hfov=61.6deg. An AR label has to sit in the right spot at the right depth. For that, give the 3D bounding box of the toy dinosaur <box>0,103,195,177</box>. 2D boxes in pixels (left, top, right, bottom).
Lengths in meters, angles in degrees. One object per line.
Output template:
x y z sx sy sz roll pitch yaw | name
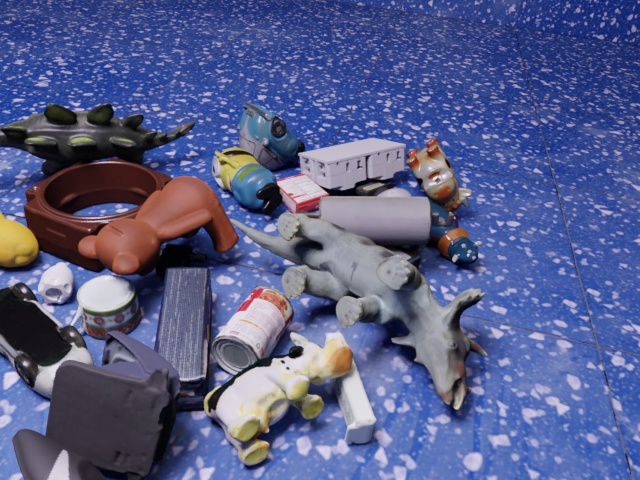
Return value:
-0.443 -0.181 0.941 0.471 0.105 0.199 -13 1 -28 | toy dinosaur

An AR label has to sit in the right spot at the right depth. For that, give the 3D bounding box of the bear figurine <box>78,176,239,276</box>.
-0.225 0.000 0.766 0.120 0.131 0.196 16 49 28 | bear figurine

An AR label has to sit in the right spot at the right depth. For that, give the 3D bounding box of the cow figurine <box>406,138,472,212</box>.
0.225 -0.116 1.034 0.085 0.127 0.195 -31 12 16 | cow figurine

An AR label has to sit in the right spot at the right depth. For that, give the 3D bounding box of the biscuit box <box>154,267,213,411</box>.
-0.170 0.117 0.681 0.063 0.059 0.203 -1 36 -8 | biscuit box

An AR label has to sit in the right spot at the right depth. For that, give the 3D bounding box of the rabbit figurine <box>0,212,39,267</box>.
-0.502 0.005 0.772 0.173 0.121 0.163 2 23 -30 | rabbit figurine

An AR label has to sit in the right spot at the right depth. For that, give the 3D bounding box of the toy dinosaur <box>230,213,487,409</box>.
0.059 0.051 0.738 0.405 0.131 0.192 35 9 40 | toy dinosaur

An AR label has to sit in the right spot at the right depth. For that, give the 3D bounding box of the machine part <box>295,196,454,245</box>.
0.083 -0.029 0.833 0.243 0.079 0.079 0 35 1 | machine part

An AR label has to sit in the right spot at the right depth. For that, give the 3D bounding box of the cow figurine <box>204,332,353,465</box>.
-0.045 0.161 0.610 0.167 0.068 0.098 -34 36 -23 | cow figurine

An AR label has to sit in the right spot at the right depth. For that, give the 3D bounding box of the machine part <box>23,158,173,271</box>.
-0.348 -0.051 0.871 0.201 0.087 0.201 19 36 18 | machine part

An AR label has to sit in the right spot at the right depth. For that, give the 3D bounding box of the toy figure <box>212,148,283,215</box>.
-0.131 -0.110 0.993 0.089 0.082 0.180 -11 32 -40 | toy figure

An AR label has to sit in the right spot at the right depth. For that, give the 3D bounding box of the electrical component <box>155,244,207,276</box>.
-0.224 0.033 0.824 0.094 0.021 0.063 8 36 3 | electrical component

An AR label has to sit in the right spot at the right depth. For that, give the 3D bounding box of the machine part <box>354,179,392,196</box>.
0.137 -0.078 1.024 0.139 0.039 0.084 30 33 33 | machine part

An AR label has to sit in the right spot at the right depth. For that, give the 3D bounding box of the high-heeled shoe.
-0.159 0.220 0.498 0.249 0.086 0.145 39 64 14 | high-heeled shoe

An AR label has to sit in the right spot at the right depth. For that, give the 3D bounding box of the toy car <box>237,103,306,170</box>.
-0.110 -0.197 1.090 0.103 0.161 0.109 -51 52 -2 | toy car

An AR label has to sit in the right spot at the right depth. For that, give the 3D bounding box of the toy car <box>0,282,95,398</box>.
-0.358 0.117 0.659 0.202 0.056 0.073 27 47 29 | toy car

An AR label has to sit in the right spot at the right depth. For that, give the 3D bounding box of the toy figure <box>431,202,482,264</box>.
0.220 -0.008 0.917 0.057 0.064 0.155 27 22 -44 | toy figure

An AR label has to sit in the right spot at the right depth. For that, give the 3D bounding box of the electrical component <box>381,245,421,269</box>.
0.120 0.049 0.832 0.075 0.047 0.119 -22 42 -33 | electrical component

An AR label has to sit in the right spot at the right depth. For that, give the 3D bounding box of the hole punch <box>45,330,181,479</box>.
-0.202 0.167 0.555 0.116 0.142 0.092 18 12 2 | hole punch

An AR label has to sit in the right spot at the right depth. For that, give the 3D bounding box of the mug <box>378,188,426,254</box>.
0.128 -0.025 0.910 0.109 0.080 0.107 -5 45 -22 | mug
